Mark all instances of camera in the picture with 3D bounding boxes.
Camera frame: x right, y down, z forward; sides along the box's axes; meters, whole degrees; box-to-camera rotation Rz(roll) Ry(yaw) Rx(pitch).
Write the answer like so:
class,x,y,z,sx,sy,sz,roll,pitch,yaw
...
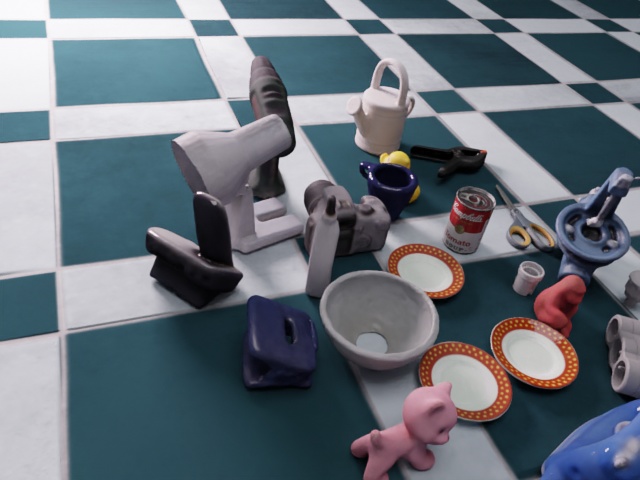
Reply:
class,x,y,z,sx,sy,sz,roll,pitch,yaw
camera,0.035,-0.052,0.985,0.143,0.101,0.136,-6,43,-18

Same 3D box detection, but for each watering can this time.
class,x,y,z,sx,sy,sz,roll,pitch,yaw
watering can,0.134,-0.282,1.202,0.100,0.194,0.173,27,43,20

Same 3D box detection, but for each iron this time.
class,x,y,z,sx,sy,sz,roll,pitch,yaw
iron,0.379,0.237,0.684,0.259,0.141,0.118,-26,51,-35

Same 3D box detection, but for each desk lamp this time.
class,x,y,z,sx,sy,sz,roll,pitch,yaw
desk lamp,-0.125,-0.091,0.911,0.204,0.213,0.117,-21,49,-31

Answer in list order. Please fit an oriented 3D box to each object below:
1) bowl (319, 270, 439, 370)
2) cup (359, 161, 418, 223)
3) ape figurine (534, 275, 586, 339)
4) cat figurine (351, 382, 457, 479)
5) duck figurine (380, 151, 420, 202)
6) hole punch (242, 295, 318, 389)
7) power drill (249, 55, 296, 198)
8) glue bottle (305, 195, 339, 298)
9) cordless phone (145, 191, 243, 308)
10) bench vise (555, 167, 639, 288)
class,x,y,z,sx,sy,sz,roll,pitch,yaw
bowl,0.078,0.124,0.808,0.167,0.075,0.167,6,40,-5
cup,0.114,-0.085,1.044,0.117,0.095,0.092,32,45,25
ape figurine,0.380,0.094,0.890,0.078,0.092,0.076,-16,46,-27
cat figurine,0.107,0.219,0.669,0.128,0.118,0.067,-13,45,-24
duck figurine,0.152,-0.127,1.109,0.078,0.086,0.104,-28,53,-36
hole punch,-0.052,0.132,0.760,0.101,0.091,0.108,1,41,-10
power drill,-0.097,-0.194,1.042,0.076,0.208,0.229,-5,42,-16
glue bottle,0.008,0.003,0.859,0.037,0.173,0.078,11,40,2
cordless phone,-0.183,-0.009,0.825,0.147,0.185,0.094,25,43,18
bench vise,0.463,-0.050,0.976,0.121,0.220,0.207,10,40,1
